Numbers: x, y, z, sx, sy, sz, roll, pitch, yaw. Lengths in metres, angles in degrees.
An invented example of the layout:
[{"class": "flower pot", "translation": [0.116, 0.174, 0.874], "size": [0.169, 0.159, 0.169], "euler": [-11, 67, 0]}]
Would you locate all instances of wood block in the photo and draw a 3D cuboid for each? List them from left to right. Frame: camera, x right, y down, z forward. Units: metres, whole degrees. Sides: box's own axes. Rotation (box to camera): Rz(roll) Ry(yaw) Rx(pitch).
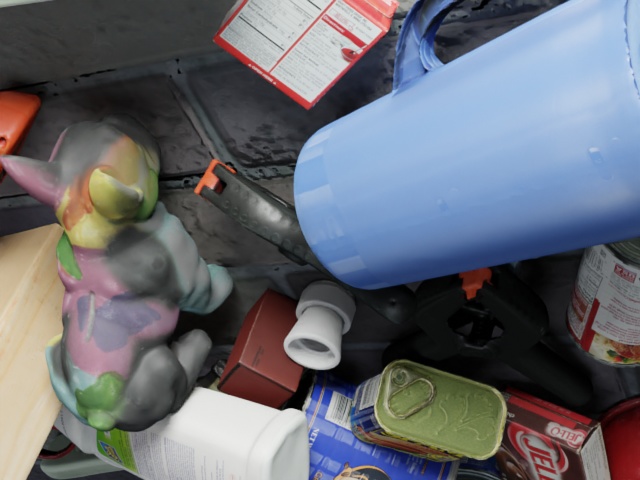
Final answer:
[{"class": "wood block", "translation": [-0.254, 0.098, 0.848], "size": [0.091, 0.206, 0.090], "euler": [-12, 132, 34]}]

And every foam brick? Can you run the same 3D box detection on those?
[{"class": "foam brick", "translation": [-0.040, 0.089, 0.850], "size": [0.053, 0.078, 0.051], "euler": [29, 142, -8]}]

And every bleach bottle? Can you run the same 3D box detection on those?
[{"class": "bleach bottle", "translation": [-0.131, 0.149, 0.857], "size": [0.251, 0.068, 0.102], "euler": [16, 125, 26]}]

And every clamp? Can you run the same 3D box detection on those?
[{"class": "clamp", "translation": [-0.005, 0.001, 0.743], "size": [0.171, 0.039, 0.120], "euler": [35, 179, 6]}, {"class": "clamp", "translation": [0.125, 0.068, 0.763], "size": [0.164, 0.036, 0.210], "euler": [10, 154, 8]}]

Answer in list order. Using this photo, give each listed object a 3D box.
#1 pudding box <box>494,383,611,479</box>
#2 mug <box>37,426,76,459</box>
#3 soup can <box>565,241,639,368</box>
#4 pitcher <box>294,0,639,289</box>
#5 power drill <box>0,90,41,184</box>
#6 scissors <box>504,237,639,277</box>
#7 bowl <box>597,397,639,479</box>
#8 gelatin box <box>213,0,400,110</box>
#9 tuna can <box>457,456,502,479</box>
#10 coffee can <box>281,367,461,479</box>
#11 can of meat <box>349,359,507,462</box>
[{"class": "pudding box", "translation": [0.185, 0.176, 0.856], "size": [0.090, 0.039, 0.113], "euler": [20, 145, 42]}, {"class": "mug", "translation": [-0.234, 0.144, 0.975], "size": [0.081, 0.117, 0.093], "euler": [22, 175, -11]}, {"class": "soup can", "translation": [0.199, 0.025, 0.679], "size": [0.068, 0.068, 0.102], "euler": [12, 140, 10]}, {"class": "pitcher", "translation": [0.098, -0.057, 0.592], "size": [0.243, 0.149, 0.144], "euler": [-18, 145, 42]}, {"class": "power drill", "translation": [-0.292, -0.113, 0.738], "size": [0.187, 0.057, 0.185], "euler": [31, 144, -10]}, {"class": "scissors", "translation": [0.137, 0.012, 0.685], "size": [0.202, 0.016, 0.096], "euler": [7, 155, 46]}, {"class": "bowl", "translation": [0.293, 0.188, 0.841], "size": [0.162, 0.055, 0.162], "euler": [12, 140, 10]}, {"class": "gelatin box", "translation": [-0.009, -0.127, 0.619], "size": [0.073, 0.030, 0.089], "euler": [34, 139, -15]}, {"class": "tuna can", "translation": [0.140, 0.213, 0.953], "size": [0.086, 0.033, 0.086], "euler": [12, 141, 10]}, {"class": "coffee can", "translation": [0.035, 0.180, 0.905], "size": [0.140, 0.102, 0.103], "euler": [26, 141, -7]}, {"class": "can of meat", "translation": [0.080, 0.136, 0.827], "size": [0.102, 0.057, 0.084], "euler": [18, 161, -10]}]
